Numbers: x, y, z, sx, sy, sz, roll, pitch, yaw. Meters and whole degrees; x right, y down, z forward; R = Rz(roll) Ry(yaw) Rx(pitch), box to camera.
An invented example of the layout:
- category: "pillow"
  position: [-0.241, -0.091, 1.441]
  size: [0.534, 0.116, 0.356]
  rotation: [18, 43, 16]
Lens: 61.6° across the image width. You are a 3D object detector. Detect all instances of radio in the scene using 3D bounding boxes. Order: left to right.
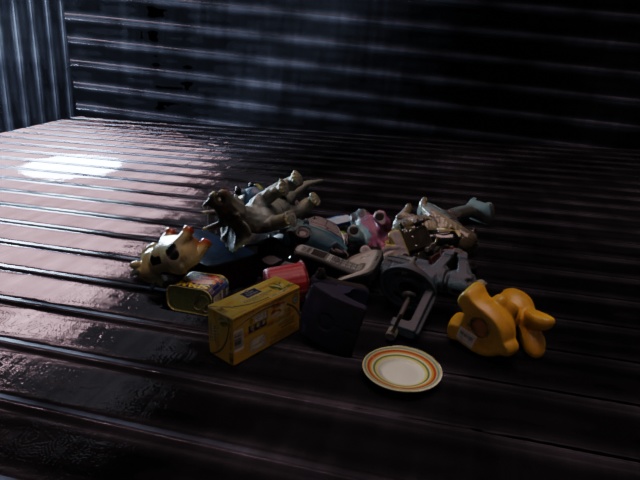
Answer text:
- category: "radio"
  position: [-0.264, 0.046, 1.247]
  size: [0.230, 0.073, 0.131]
  rotation: [18, 27, 41]

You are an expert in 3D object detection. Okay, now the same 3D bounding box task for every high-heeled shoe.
- category: "high-heeled shoe"
  position: [-0.109, 0.065, 1.257]
  size: [0.249, 0.145, 0.086]
  rotation: [-18, -1, 44]

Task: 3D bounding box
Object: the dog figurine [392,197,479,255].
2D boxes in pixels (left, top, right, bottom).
- category: "dog figurine"
  position: [0.298, -0.009, 1.404]
  size: [0.172, 0.121, 0.191]
  rotation: [-35, 51, -22]

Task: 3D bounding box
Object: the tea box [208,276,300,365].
- category: "tea box"
  position: [-0.116, 0.141, 0.970]
  size: [0.068, 0.098, 0.169]
  rotation: [18, 25, 36]

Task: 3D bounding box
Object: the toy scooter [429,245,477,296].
- category: "toy scooter"
  position: [0.292, 0.073, 1.211]
  size: [0.184, 0.075, 0.135]
  rotation: [-20, 29, -38]

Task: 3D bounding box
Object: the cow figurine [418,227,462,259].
- category: "cow figurine"
  position: [0.265, 0.010, 1.342]
  size: [0.167, 0.098, 0.068]
  rotation: [7, 28, 12]

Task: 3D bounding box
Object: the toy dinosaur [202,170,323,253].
- category: "toy dinosaur"
  position: [-0.122, -0.072, 1.276]
  size: [0.192, 0.131, 0.405]
  rotation: [-20, 2, 22]

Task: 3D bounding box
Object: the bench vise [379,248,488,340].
- category: "bench vise"
  position: [0.205, 0.112, 1.059]
  size: [0.224, 0.128, 0.240]
  rotation: [20, 47, 19]

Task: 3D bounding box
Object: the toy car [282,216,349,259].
- category: "toy car"
  position: [-0.003, -0.004, 1.285]
  size: [0.162, 0.109, 0.103]
  rotation: [19, 62, 4]

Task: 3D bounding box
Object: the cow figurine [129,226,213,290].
- category: "cow figurine"
  position: [-0.324, 0.040, 1.137]
  size: [0.195, 0.085, 0.127]
  rotation: [-3, 51, 49]

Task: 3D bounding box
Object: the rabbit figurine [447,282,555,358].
- category: "rabbit figurine"
  position: [0.344, 0.137, 0.985]
  size: [0.163, 0.121, 0.173]
  rotation: [25, 30, 36]

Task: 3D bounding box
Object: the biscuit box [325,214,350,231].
- category: "biscuit box"
  position: [0.010, -0.017, 1.444]
  size: [0.202, 0.062, 0.059]
  rotation: [-15, 27, -35]

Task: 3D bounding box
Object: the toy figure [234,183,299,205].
- category: "toy figure"
  position: [-0.139, -0.098, 1.416]
  size: [0.180, 0.082, 0.089]
  rotation: [12, 24, -12]

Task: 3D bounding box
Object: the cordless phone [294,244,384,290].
- category: "cordless phone"
  position: [0.040, 0.046, 1.176]
  size: [0.184, 0.088, 0.146]
  rotation: [23, 25, 7]

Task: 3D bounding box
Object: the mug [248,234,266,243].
- category: "mug"
  position: [-0.205, -0.016, 1.370]
  size: [0.081, 0.109, 0.107]
  rotation: [-1, 27, 43]

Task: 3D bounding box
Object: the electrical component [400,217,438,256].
- category: "electrical component"
  position: [0.240, -0.008, 1.291]
  size: [0.078, 0.102, 0.045]
  rotation: [-14, -21, 7]

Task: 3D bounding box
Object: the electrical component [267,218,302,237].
- category: "electrical component"
  position: [-0.101, -0.031, 1.478]
  size: [0.115, 0.058, 0.134]
  rotation: [-11, 24, -35]

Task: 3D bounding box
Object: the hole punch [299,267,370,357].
- category: "hole punch"
  position: [0.024, 0.135, 0.962]
  size: [0.116, 0.142, 0.092]
  rotation: [13, 25, -3]

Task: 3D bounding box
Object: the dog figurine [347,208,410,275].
- category: "dog figurine"
  position: [0.139, 0.003, 1.347]
  size: [0.108, 0.191, 0.219]
  rotation: [-34, -5, 1]

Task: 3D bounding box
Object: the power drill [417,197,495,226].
- category: "power drill"
  position: [0.414, -0.064, 1.591]
  size: [0.207, 0.085, 0.232]
  rotation: [-16, 23, -22]
